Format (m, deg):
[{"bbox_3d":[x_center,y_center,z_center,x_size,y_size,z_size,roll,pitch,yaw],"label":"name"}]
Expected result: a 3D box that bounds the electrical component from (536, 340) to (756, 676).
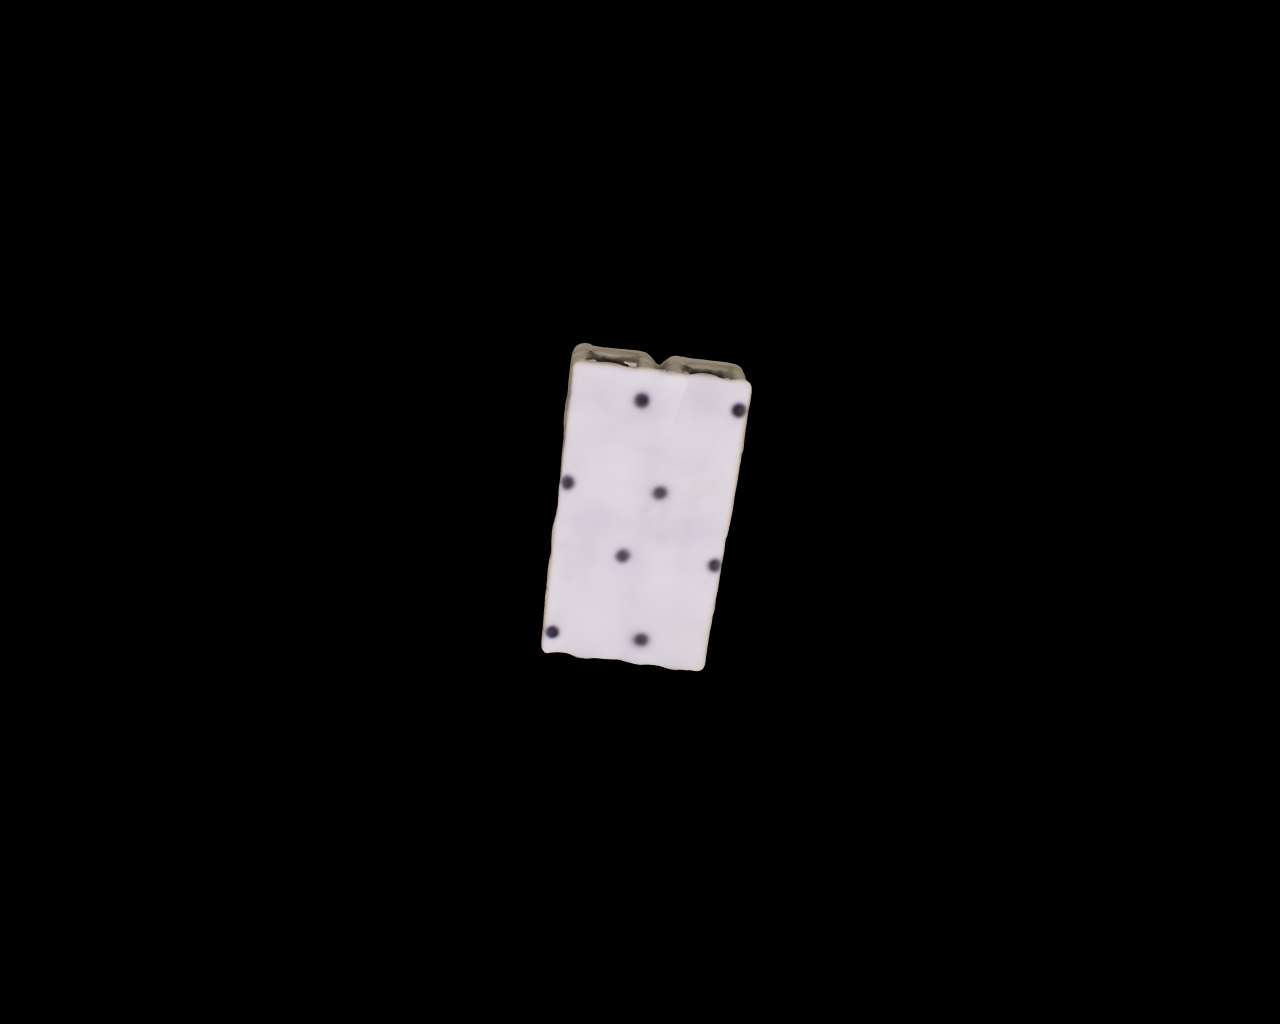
[{"bbox_3d":[0.001,-0.003,0.650,0.105,0.186,0.060,7,20,-2],"label":"electrical component"}]
